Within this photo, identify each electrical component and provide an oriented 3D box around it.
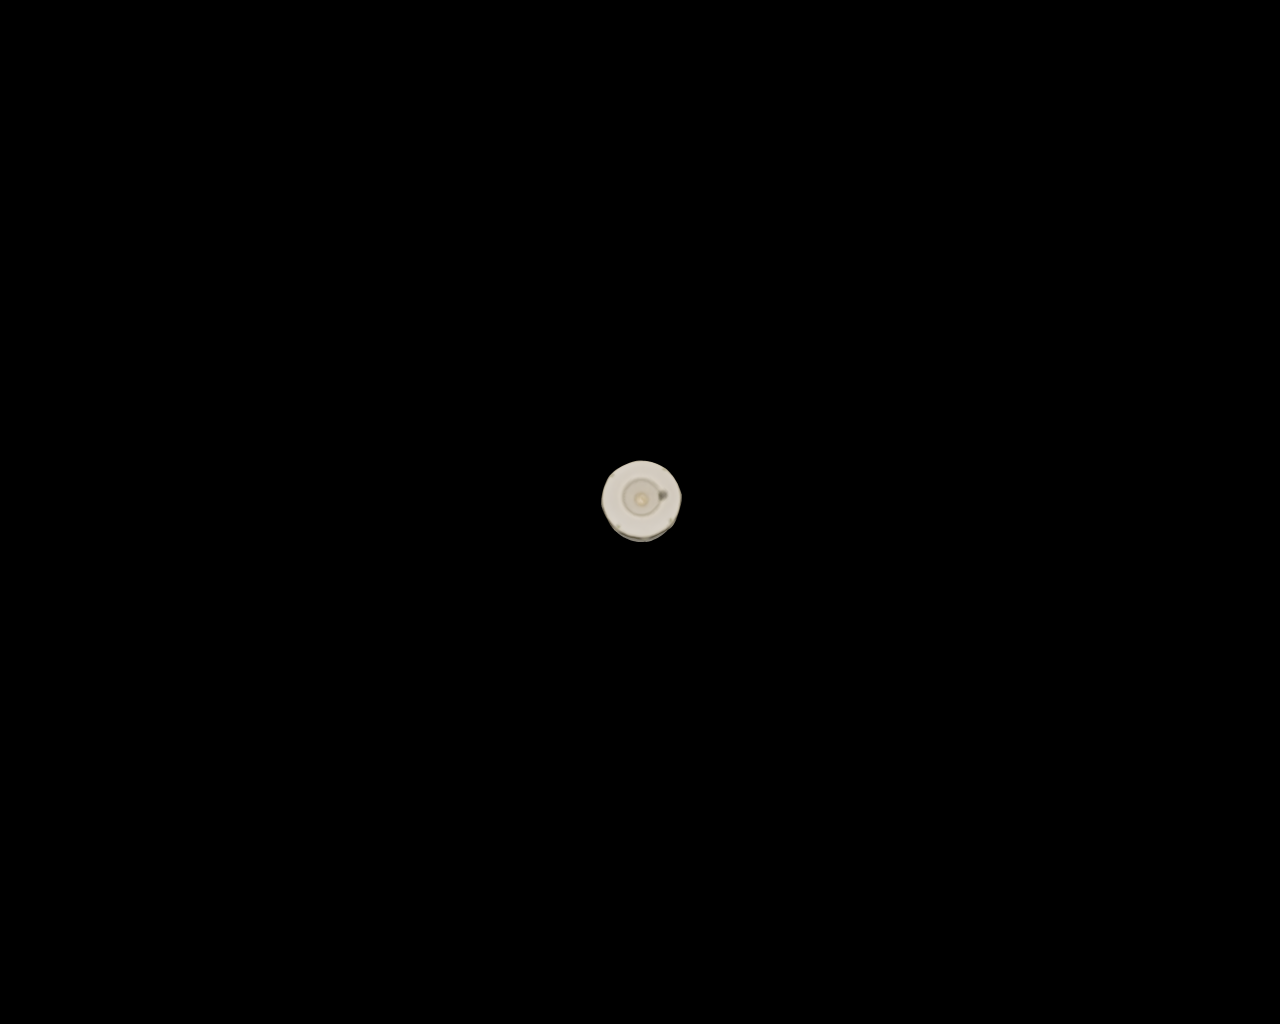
[{"bbox_3d":[0.001,-0.003,0.650,0.048,0.048,0.062,0,-12,0],"label":"electrical component"}]
